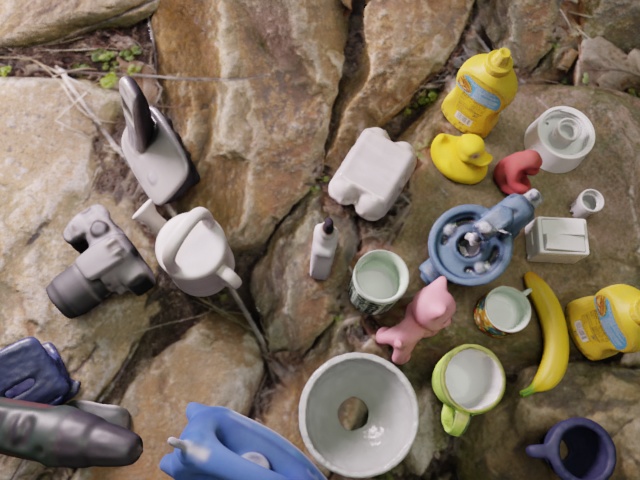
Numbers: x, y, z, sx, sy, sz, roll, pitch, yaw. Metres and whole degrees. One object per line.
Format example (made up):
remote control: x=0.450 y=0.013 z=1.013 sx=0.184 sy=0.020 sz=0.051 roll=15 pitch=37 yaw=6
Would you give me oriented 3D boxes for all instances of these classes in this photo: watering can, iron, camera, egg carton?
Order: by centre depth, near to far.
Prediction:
iron: x=-0.083 y=0.308 z=0.752 sx=0.258 sy=0.141 sz=0.119 roll=22 pitch=73 yaw=4
watering can: x=-0.187 y=0.010 z=0.810 sx=0.173 sy=0.194 sz=0.101 roll=14 pitch=72 yaw=1
camera: x=-0.338 y=0.038 z=0.842 sx=0.137 sy=0.101 sz=0.143 roll=-37 pitch=78 yaw=-13
egg carton: x=0.087 y=-0.107 z=0.928 sx=0.107 sy=0.069 sz=0.150 roll=29 pitch=73 yaw=6

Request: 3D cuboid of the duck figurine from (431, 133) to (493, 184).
duck figurine: x=0.236 y=-0.146 z=0.940 sx=0.104 sy=0.086 sz=0.077 roll=36 pitch=74 yaw=8

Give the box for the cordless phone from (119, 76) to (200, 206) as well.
cordless phone: x=-0.254 y=-0.148 z=0.860 sx=0.094 sy=0.185 sz=0.147 roll=-33 pitch=77 yaw=-12

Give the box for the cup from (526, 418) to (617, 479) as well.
cup: x=0.336 y=0.297 z=0.804 sx=0.118 sy=0.095 sz=0.092 roll=1 pitch=73 yaw=-3

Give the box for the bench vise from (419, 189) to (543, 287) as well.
bench vise: x=0.242 y=-0.025 z=0.833 sx=0.121 sy=0.220 sz=0.207 roll=35 pitch=74 yaw=8

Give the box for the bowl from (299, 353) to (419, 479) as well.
bowl: x=0.052 y=0.247 z=0.814 sx=0.167 sy=0.075 sz=0.167 roll=1 pitch=73 yaw=-3

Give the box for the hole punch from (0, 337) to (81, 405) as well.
hole punch: x=-0.408 y=0.198 z=0.793 sx=0.109 sy=0.091 sz=0.101 roll=-31 pitch=77 yaw=-12

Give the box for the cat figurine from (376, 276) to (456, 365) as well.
cat figurine: x=0.148 y=0.117 z=0.837 sx=0.128 sy=0.118 sz=0.067 roll=-42 pitch=79 yaw=-14

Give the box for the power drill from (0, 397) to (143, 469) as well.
power drill: x=-0.314 y=0.242 z=0.723 sx=0.229 sy=0.208 sz=0.075 roll=8 pitch=72 yaw=-1

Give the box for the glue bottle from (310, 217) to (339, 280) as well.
glue bottle: x=0.008 y=0.003 z=0.835 sx=0.037 sy=0.173 sz=0.078 roll=8 pitch=72 yaw=0

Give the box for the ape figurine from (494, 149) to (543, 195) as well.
ape figurine: x=0.330 y=-0.115 z=0.933 sx=0.076 sy=0.092 sz=0.078 roll=33 pitch=74 yaw=7
